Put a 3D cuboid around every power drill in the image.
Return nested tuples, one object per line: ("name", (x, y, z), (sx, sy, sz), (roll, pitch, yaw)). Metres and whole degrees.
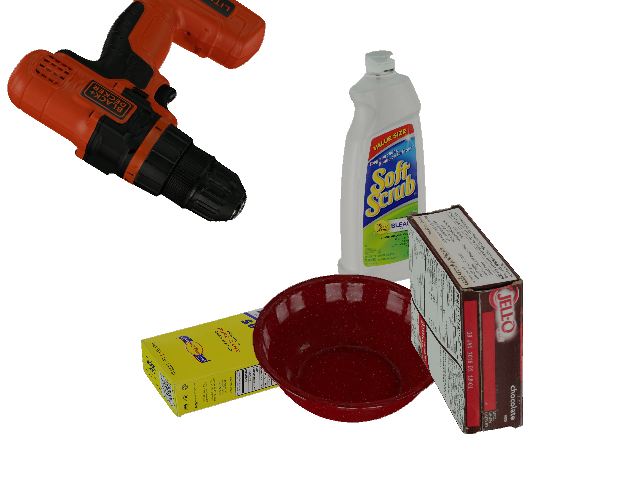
("power drill", (-0.110, -0.116, 0.793), (0.184, 0.187, 0.057), (33, -43, -6))

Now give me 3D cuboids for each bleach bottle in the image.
("bleach bottle", (0.063, -0.079, 1.164), (0.102, 0.251, 0.068), (-10, 23, -13))

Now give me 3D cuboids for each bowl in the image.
("bowl", (0.025, 0.098, 0.885), (0.162, 0.055, 0.162), (0, 37, 0))

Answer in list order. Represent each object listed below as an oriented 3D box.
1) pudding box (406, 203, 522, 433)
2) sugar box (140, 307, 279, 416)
("pudding box", (0.081, 0.041, 0.606), (0.039, 0.090, 0.113), (-8, 24, -10))
("sugar box", (-0.081, 0.115, 1.074), (0.176, 0.048, 0.093), (-16, 32, -24))
